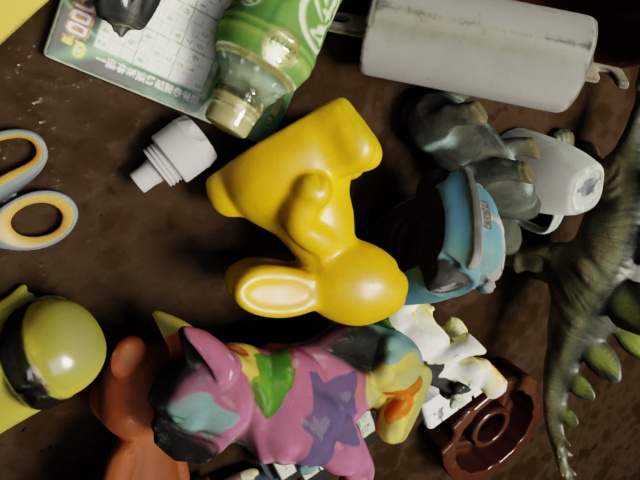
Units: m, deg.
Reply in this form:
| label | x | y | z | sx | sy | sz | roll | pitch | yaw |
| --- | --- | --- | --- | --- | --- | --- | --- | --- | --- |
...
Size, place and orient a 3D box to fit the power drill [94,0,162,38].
| label | x | y | z | sx | sy | sz | roll | pitch | yaw |
| --- | --- | --- | --- | --- | --- | --- | --- | --- | --- |
| power drill | -0.028 | -0.230 | 0.310 | 0.207 | 0.086 | 0.231 | 8 | 98 | 13 |

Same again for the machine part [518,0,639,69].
| label | x | y | z | sx | sy | sz | roll | pitch | yaw |
| --- | --- | --- | --- | --- | --- | --- | --- | --- | --- |
| machine part | 0.211 | -0.219 | 0.418 | 0.201 | 0.202 | 0.087 | 28 | 87 | -36 |

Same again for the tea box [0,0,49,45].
| label | x | y | z | sx | sy | sz | roll | pitch | yaw |
| --- | --- | --- | --- | --- | --- | --- | --- | --- | --- |
| tea box | -0.242 | -0.164 | 0.274 | 0.098 | 0.068 | 0.169 | -46 | 125 | -3 |

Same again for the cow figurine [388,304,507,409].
| label | x | y | z | sx | sy | sz | roll | pitch | yaw |
| --- | --- | --- | --- | --- | --- | --- | --- | --- | --- |
| cow figurine | 0.123 | 0.125 | 0.579 | 0.098 | 0.068 | 0.167 | -43 | 97 | 0 |

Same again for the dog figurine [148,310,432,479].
| label | x | y | z | sx | sy | sz | roll | pitch | yaw |
| --- | --- | --- | --- | --- | --- | --- | --- | --- | --- |
| dog figurine | -0.028 | 0.107 | 0.437 | 0.219 | 0.109 | 0.191 | 45 | 72 | -27 |

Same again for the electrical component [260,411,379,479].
| label | x | y | z | sx | sy | sz | roll | pitch | yaw |
| --- | --- | --- | --- | --- | --- | --- | --- | --- | --- |
| electrical component | -0.009 | 0.195 | 0.573 | 0.134 | 0.058 | 0.114 | -27 | 120 | -17 |

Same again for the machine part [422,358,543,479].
| label | x | y | z | sx | sy | sz | roll | pitch | yaw |
| --- | --- | --- | --- | --- | --- | --- | --- | --- | --- |
| machine part | 0.219 | 0.243 | 0.724 | 0.179 | 0.056 | 0.179 | -12 | 118 | -24 |

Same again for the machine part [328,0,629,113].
| label | x | y | z | sx | sy | sz | roll | pitch | yaw |
| --- | --- | --- | --- | --- | --- | --- | --- | --- | --- |
| machine part | 0.120 | -0.155 | 0.428 | 0.243 | 0.079 | 0.079 | 11 | 109 | 4 |

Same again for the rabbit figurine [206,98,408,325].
| label | x | y | z | sx | sy | sz | roll | pitch | yaw |
| --- | --- | --- | --- | --- | --- | --- | --- | --- | --- |
| rabbit figurine | -0.001 | -0.001 | 0.422 | 0.162 | 0.122 | 0.173 | -35 | 100 | -12 |

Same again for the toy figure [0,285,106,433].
| label | x | y | z | sx | sy | sz | roll | pitch | yaw |
| --- | --- | --- | --- | --- | --- | --- | --- | --- | --- |
| toy figure | -0.242 | 0.109 | 0.383 | 0.180 | 0.089 | 0.082 | -30 | 131 | -18 |

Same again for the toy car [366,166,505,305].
| label | x | y | z | sx | sy | sz | roll | pitch | yaw |
| --- | --- | --- | --- | --- | --- | --- | --- | --- | --- |
| toy car | 0.112 | 0.012 | 0.491 | 0.103 | 0.161 | 0.109 | 14 | 61 | -24 |

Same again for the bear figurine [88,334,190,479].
| label | x | y | z | sx | sy | sz | roll | pitch | yaw |
| --- | --- | --- | --- | --- | --- | --- | --- | --- | --- |
| bear figurine | -0.168 | 0.173 | 0.453 | 0.132 | 0.120 | 0.195 | -5 | 89 | 17 |

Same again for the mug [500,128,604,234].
| label | x | y | z | sx | sy | sz | roll | pitch | yaw |
| --- | --- | --- | --- | --- | --- | --- | --- | --- | --- |
| mug | 0.236 | -0.056 | 0.568 | 0.081 | 0.107 | 0.109 | -12 | 115 | -23 |

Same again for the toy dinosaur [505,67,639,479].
| label | x | y | z | sx | sy | sz | roll | pitch | yaw |
| --- | --- | --- | --- | --- | --- | --- | --- | --- | --- |
| toy dinosaur | 0.308 | 0.040 | 0.597 | 0.105 | 0.199 | 0.470 | 1 | 109 | -27 |

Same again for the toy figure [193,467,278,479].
| label | x | y | z | sx | sy | sz | roll | pitch | yaw |
| --- | --- | --- | --- | --- | --- | --- | --- | --- | --- |
| toy figure | -0.107 | 0.269 | 0.554 | 0.154 | 0.058 | 0.064 | 8 | 69 | -30 |

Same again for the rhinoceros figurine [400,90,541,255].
| label | x | y | z | sx | sy | sz | roll | pitch | yaw |
| --- | --- | --- | --- | --- | --- | --- | --- | --- | --- |
| rhinoceros figurine | 0.149 | -0.063 | 0.517 | 0.190 | 0.112 | 0.073 | 50 | 38 | -24 |
